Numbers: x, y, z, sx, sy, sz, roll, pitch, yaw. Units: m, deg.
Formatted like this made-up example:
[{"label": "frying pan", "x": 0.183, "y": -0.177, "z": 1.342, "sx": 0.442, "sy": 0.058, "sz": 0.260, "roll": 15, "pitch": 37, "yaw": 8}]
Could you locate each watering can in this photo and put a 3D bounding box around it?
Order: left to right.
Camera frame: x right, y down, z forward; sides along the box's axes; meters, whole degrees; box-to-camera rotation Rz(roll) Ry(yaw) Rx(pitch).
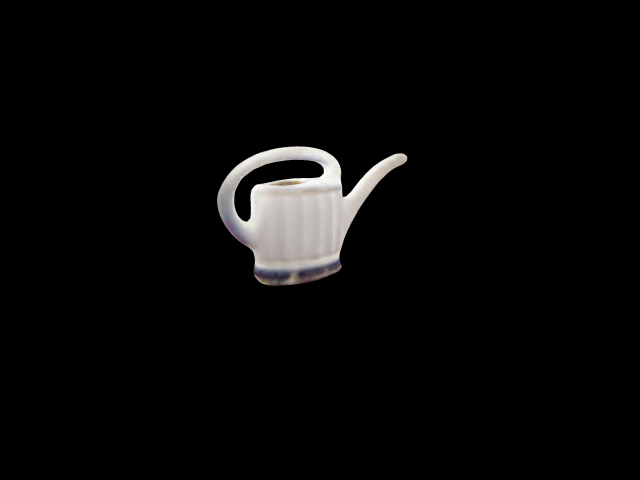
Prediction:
[{"label": "watering can", "x": 0.003, "y": -0.043, "z": 0.850, "sx": 0.349, "sy": 0.222, "sz": 0.105, "roll": -7, "pitch": 14, "yaw": -27}]
